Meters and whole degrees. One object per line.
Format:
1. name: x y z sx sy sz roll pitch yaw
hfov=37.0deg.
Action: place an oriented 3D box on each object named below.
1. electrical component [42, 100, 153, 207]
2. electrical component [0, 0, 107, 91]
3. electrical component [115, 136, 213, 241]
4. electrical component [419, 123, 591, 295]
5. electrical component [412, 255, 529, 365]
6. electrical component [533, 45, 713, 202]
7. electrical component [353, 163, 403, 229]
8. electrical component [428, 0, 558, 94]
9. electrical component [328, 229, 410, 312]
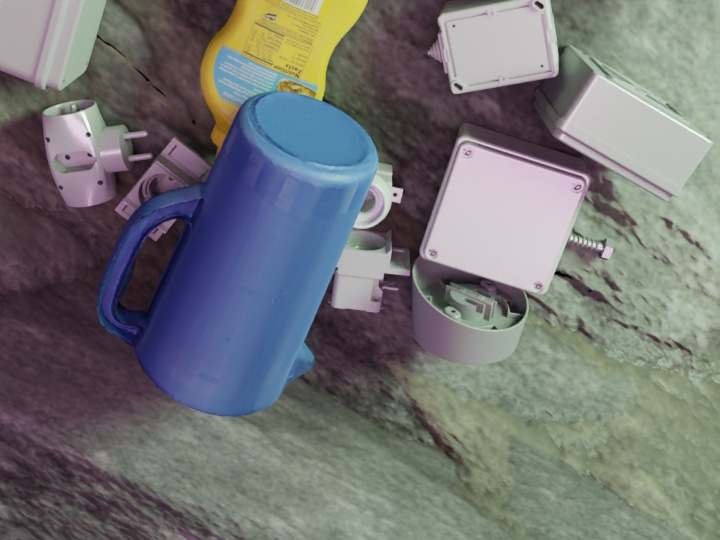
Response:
1. electrical component: -0.207 -0.096 0.865 0.079 0.043 0.077 -7 114 5
2. electrical component: -0.227 -0.198 0.800 0.057 0.078 0.113 21 113 -5
3. electrical component: -0.154 -0.069 0.865 0.042 0.063 0.081 39 110 -16
4. electrical component: 0.116 -0.049 0.869 0.109 0.056 0.108 17 114 0
5. electrical component: 0.089 0.031 0.890 0.099 0.099 0.064 5 121 -1
6. electrical component: 0.195 -0.113 0.814 0.109 0.108 0.056 28 110 -11
7. electrical component: 0.001 -0.063 0.869 0.066 0.055 0.048 10 114 -4
8. electrical component: 0.100 -0.176 0.816 0.096 0.061 0.061 -8 114 14
9. electrical component: 0.000 0.000 0.906 0.081 0.042 0.063 7 116 -2
